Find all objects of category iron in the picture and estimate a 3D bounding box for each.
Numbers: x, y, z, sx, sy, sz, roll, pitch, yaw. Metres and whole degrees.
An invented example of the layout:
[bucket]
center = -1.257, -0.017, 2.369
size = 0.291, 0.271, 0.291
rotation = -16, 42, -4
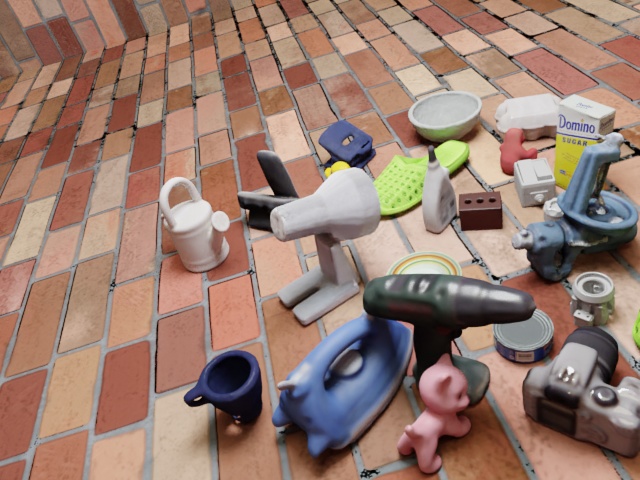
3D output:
[iron]
center = 0.041, 0.171, 0.817
size = 0.118, 0.142, 0.259
rotation = 24, 53, 40

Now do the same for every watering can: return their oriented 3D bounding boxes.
[watering can]
center = -0.252, -0.038, 1.141
size = 0.172, 0.194, 0.101
rotation = -5, 40, 15

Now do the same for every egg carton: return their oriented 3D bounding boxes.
[egg carton]
center = 0.461, -0.267, 1.254
size = 0.150, 0.069, 0.107
rotation = -6, 39, 13

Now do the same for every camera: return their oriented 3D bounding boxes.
[camera]
center = 0.348, 0.175, 0.730
size = 0.142, 0.101, 0.137
rotation = 16, 49, 35

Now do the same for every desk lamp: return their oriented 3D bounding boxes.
[desk lamp]
center = 0.009, 0.003, 0.976
size = 0.203, 0.214, 0.117
rotation = -32, 40, -18

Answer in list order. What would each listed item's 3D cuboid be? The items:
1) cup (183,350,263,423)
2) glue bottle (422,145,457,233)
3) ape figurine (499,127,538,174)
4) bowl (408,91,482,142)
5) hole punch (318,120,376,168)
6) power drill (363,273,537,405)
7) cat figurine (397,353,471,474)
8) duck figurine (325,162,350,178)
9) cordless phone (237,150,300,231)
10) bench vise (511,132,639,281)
[cup]
center = -0.133, 0.232, 0.847
size = 0.118, 0.095, 0.091
rotation = -25, 39, -10
[glue bottle]
center = 0.216, -0.100, 1.057
size = 0.037, 0.173, 0.078
rotation = 21, 52, 38
[ape figurine]
center = 0.396, -0.186, 1.162
size = 0.076, 0.092, 0.077
rotation = -32, 40, -18
[bowl]
center = 0.291, -0.275, 1.323
size = 0.167, 0.075, 0.167
rotation = -10, 39, 9
[hole punch]
center = 0.065, -0.219, 1.327
size = 0.100, 0.091, 0.109
rotation = 18, 50, 36
[power drill]
center = 0.173, 0.125, 0.770
size = 0.228, 0.209, 0.076
rotation = 10, 46, 30
[cat figurine]
center = 0.149, 0.216, 0.742
size = 0.067, 0.118, 0.128
rotation = 23, 53, 39
[duck figurine]
center = 0.054, -0.125, 1.221
size = 0.104, 0.086, 0.078
rotation = 16, 49, 35
[cordless phone]
center = -0.111, -0.114, 1.188
size = 0.147, 0.185, 0.094
rotation = 8, 44, 28
[bench vise]
center = 0.404, -0.045, 0.882
size = 0.208, 0.220, 0.121
rotation = -32, 40, -18
